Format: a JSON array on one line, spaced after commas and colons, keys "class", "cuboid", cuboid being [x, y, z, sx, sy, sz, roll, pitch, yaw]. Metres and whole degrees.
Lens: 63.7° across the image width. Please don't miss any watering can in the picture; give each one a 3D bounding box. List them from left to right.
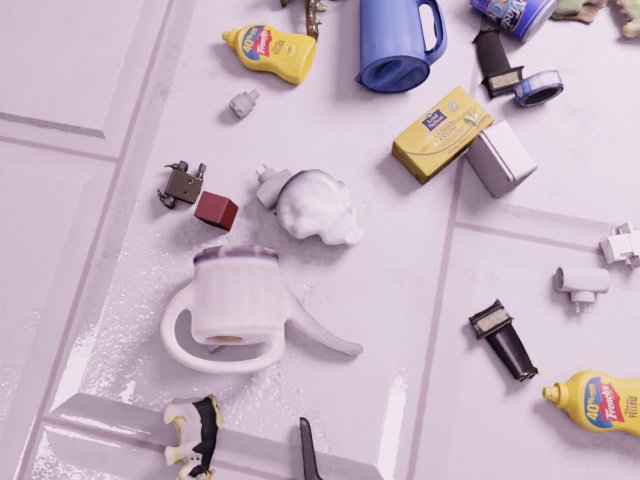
[{"class": "watering can", "cuboid": [-0.100, 0.117, 0.903, 0.348, 0.102, 0.228, 1, 67, -16]}]

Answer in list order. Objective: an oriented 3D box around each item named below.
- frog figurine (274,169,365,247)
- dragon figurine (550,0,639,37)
[{"class": "frog figurine", "cuboid": [0.003, -0.047, 0.928, 0.139, 0.120, 0.161, -35, 65, -23]}, {"class": "dragon figurine", "cuboid": [0.531, -0.554, 1.024, 0.413, 0.121, 0.242, 43, 91, 13]}]
